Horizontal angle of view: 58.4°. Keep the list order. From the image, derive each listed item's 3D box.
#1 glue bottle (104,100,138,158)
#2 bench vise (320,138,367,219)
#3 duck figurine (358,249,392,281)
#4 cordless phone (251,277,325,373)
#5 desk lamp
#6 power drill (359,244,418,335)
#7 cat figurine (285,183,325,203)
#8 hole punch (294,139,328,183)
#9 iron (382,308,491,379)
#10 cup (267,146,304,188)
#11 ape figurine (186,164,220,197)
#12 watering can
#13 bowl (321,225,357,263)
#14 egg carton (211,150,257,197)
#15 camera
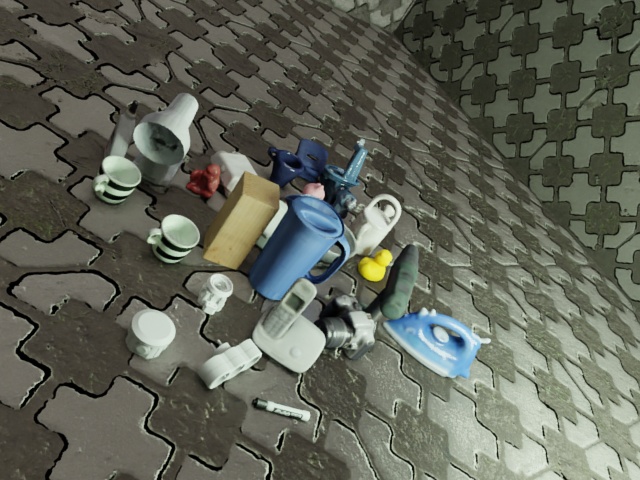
[{"bbox_3d":[-0.450,-0.250,1.312,0.037,0.173,0.078,13,40,-33],"label":"glue bottle"},{"bbox_3d":[0.093,-0.183,1.719,0.122,0.219,0.207,1,47,-44],"label":"bench vise"},{"bbox_3d":[0.162,0.063,1.607,0.105,0.086,0.077,-9,55,-50],"label":"duck figurine"},{"bbox_3d":[-0.041,0.172,1.178,0.148,0.185,0.094,35,32,-5],"label":"cordless phone"},{"bbox_3d":[-0.362,-0.233,1.340,0.118,0.213,0.203,29,33,-14],"label":"desk lamp"},{"bbox_3d":[0.162,0.133,1.406,0.076,0.208,0.230,33,33,-8],"label":"power drill"},{"bbox_3d":[-0.038,-0.117,1.604,0.067,0.117,0.128,48,34,16],"label":"cat figurine"},{"bbox_3d":[-0.031,-0.249,1.800,0.109,0.091,0.101,23,35,-23],"label":"hole punch"},{"bbox_3d":[0.302,0.242,1.471,0.259,0.141,0.118,32,33,-10],"label":"iron"},{"bbox_3d":[-0.116,-0.206,1.659,0.118,0.095,0.092,37,32,-3],"label":"cup"},{"bbox_3d":[-0.281,-0.153,1.434,0.076,0.092,0.077,-3,51,-46],"label":"ape figurine"},{"bbox_3d":[0.159,-0.056,1.651,0.101,0.194,0.173,32,33,-9],"label":"watering can"},{"bbox_3d":[0.014,0.006,1.543,0.168,0.074,0.167,26,34,-19],"label":"bowl"},{"bbox_3d":[-0.229,-0.176,1.534,0.108,0.069,0.150,-2,50,-46],"label":"egg carton"},{"bbox_3d":[0.047,0.193,1.319,0.137,0.100,0.143,7,44,-40],"label":"camera"}]
